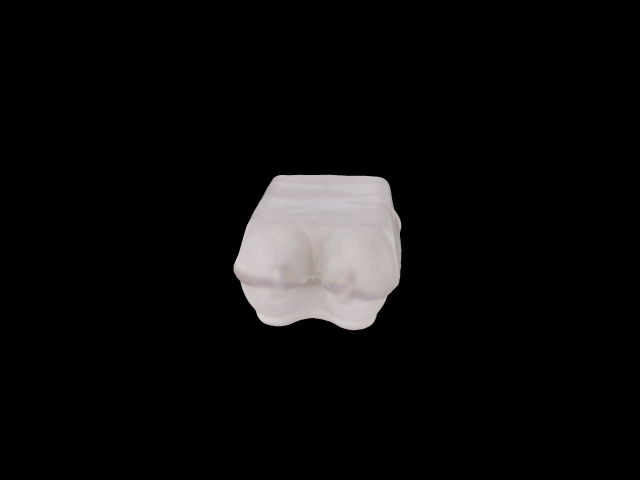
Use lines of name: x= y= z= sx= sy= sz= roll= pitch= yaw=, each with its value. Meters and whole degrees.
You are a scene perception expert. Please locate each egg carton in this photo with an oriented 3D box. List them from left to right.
egg carton: x=0.004 y=0.001 z=0.400 sx=0.107 sy=0.069 sz=0.150 roll=2 pitch=23 yaw=4
